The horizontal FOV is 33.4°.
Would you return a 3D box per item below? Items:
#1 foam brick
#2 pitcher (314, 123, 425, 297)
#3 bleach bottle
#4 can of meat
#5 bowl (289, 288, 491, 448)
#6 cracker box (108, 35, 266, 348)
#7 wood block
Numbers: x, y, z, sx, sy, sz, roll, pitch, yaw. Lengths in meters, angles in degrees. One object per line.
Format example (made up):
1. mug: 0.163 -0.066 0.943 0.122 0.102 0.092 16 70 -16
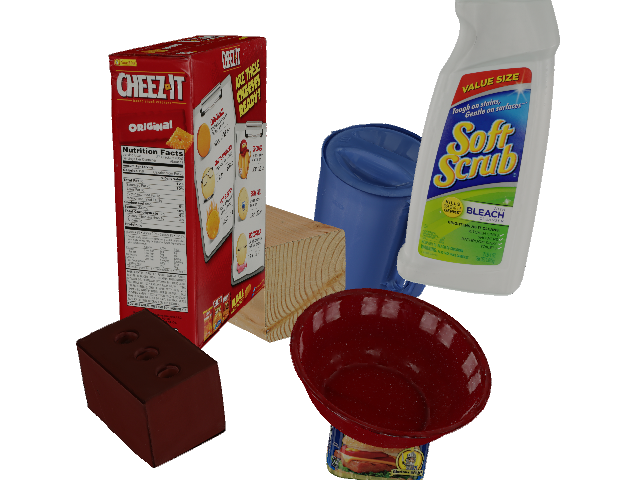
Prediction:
1. foam brick: -0.101 0.086 0.634 0.052 0.051 0.078 -25 38 -34
2. pitcher: 0.056 0.004 1.207 0.145 0.243 0.149 13 40 2
3. bleach bottle: 0.117 -0.087 0.791 0.103 0.251 0.068 9 25 14
4. can of meat: 0.058 0.187 1.041 0.102 0.084 0.057 7 17 -3
5. bowl: 0.050 0.111 0.845 0.162 0.055 0.162 9 37 -7
6. cracker box: -0.097 -0.043 0.817 0.072 0.214 0.164 4 16 14
7. wood block: -0.074 0.019 1.020 0.090 0.090 0.206 -12 20 -36
